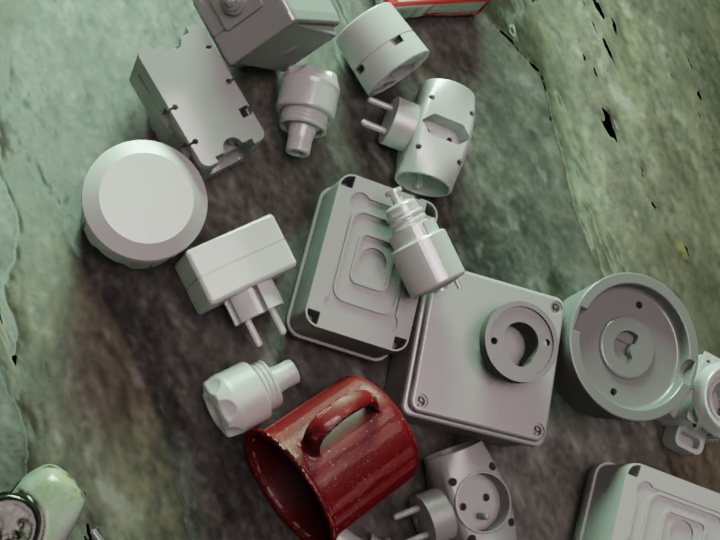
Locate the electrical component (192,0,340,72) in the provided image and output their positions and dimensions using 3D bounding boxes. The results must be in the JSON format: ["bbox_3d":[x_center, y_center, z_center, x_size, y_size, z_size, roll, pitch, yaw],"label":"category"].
[{"bbox_3d":[-0.064,-0.174,0.738,0.061,0.062,0.096,61,24,1],"label":"electrical component"}]

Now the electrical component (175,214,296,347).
[{"bbox_3d":[-0.076,0.013,0.726,0.066,0.047,0.076,-26,88,-22],"label":"electrical component"}]

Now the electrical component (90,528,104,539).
[{"bbox_3d":[-0.150,0.198,0.663,0.077,0.044,0.079,-36,92,-22],"label":"electrical component"}]

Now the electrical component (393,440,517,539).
[{"bbox_3d":[0.061,0.166,0.743,0.079,0.044,0.077,-17,85,-22],"label":"electrical component"}]

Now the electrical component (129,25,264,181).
[{"bbox_3d":[-0.113,-0.110,0.734,0.050,0.056,0.089,-31,90,-22],"label":"electrical component"}]

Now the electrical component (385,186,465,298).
[{"bbox_3d":[0.039,-0.018,0.713,0.040,0.040,0.078,-24,87,-22],"label":"electrical component"}]

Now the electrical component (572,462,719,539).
[{"bbox_3d":[0.219,0.192,0.787,0.113,0.057,0.078,22,72,-14],"label":"electrical component"}]

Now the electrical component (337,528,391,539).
[{"bbox_3d":[0.006,0.196,0.719,0.062,0.043,0.043,40,69,-7],"label":"electrical component"}]

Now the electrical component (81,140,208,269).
[{"bbox_3d":[-0.144,-0.041,0.711,0.080,0.051,0.080,4,77,-18],"label":"electrical component"}]

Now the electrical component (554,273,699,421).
[{"bbox_3d":[0.189,0.060,0.802,0.108,0.060,0.108,4,78,-19],"label":"electrical component"}]

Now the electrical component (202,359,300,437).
[{"bbox_3d":[-0.070,0.080,0.716,0.062,0.043,0.043,-26,88,-23],"label":"electrical component"}]

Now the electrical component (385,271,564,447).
[{"bbox_3d":[0.081,0.062,0.766,0.109,0.056,0.108,16,74,-16],"label":"electrical component"}]

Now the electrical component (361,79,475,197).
[{"bbox_3d":[0.039,-0.103,0.793,0.079,0.043,0.077,20,73,-14],"label":"electrical component"}]

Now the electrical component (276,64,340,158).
[{"bbox_3d":[-0.039,-0.112,0.768,0.043,0.043,0.062,14,75,-16],"label":"electrical component"}]

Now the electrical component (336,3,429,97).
[{"bbox_3d":[0.015,-0.163,0.792,0.055,0.055,0.047,-33,87,-22],"label":"electrical component"}]

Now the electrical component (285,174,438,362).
[{"bbox_3d":[0.000,0.000,0.750,0.078,0.057,0.113,19,73,-15],"label":"electrical component"}]

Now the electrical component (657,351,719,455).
[{"bbox_3d":[0.268,0.101,0.823,0.058,0.057,0.078,27,71,-12],"label":"electrical component"}]
